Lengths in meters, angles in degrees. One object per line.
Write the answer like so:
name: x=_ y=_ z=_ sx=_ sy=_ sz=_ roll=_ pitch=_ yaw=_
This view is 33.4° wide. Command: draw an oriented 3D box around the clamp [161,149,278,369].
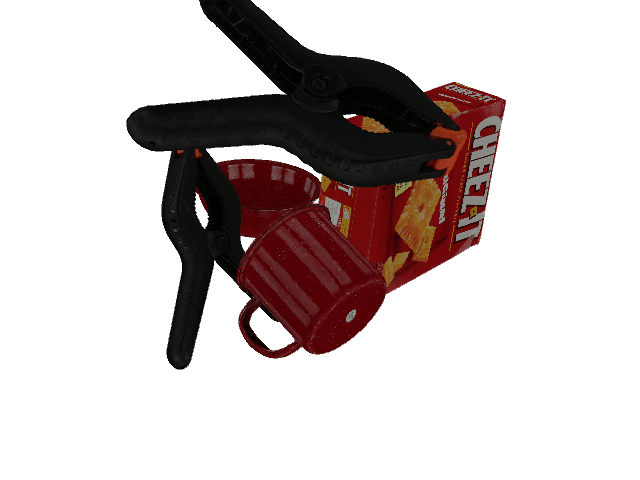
clamp: x=-0.099 y=0.007 z=1.031 sx=0.036 sy=0.210 sz=0.164 roll=-8 pitch=1 yaw=38

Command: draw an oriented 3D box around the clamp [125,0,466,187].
clamp: x=-0.013 y=-0.066 z=0.558 sx=0.171 sy=0.120 sz=0.039 roll=25 pitch=-29 yaw=8

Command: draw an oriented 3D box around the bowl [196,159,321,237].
bowl: x=-0.080 y=-0.047 z=1.315 sx=0.162 sy=0.055 sz=0.162 roll=4 pitch=25 yaw=-2

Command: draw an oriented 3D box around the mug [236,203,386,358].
mug: x=-0.012 y=0.041 z=0.817 sx=0.082 sy=0.117 sz=0.093 roll=46 pitch=2 yaw=25

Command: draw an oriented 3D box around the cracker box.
cracker box: x=0.086 y=-0.047 z=1.014 sx=0.072 sy=0.164 sz=0.213 roll=25 pitch=31 yaw=32
